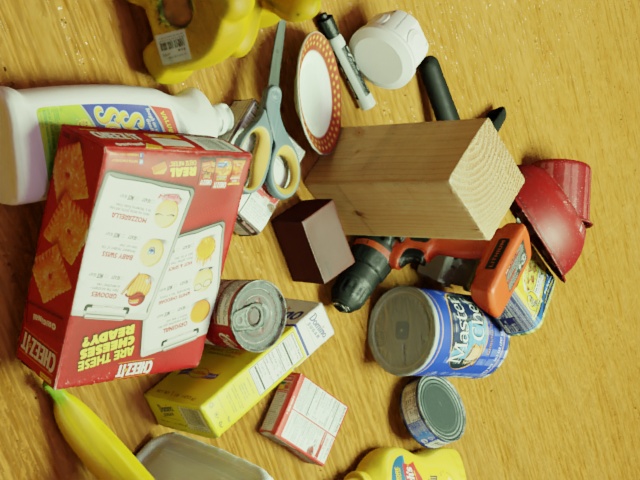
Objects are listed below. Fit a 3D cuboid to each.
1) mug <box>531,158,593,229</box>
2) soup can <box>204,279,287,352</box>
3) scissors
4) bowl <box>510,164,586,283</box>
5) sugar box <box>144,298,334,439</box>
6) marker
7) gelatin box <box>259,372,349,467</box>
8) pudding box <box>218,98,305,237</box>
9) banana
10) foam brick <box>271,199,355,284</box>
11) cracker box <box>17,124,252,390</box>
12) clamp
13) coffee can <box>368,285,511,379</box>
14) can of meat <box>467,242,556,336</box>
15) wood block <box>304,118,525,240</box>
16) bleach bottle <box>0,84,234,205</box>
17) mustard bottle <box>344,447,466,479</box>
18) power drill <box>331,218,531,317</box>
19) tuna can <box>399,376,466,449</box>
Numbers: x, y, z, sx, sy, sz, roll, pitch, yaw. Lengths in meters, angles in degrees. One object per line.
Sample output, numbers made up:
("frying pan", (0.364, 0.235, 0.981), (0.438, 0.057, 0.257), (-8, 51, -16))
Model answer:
("mug", (0.321, -0.059, 1.434), (0.117, 0.093, 0.081), (35, 59, -72))
("soup can", (-0.091, 0.069, 1.026), (0.068, 0.102, 0.068), (-3, 94, -44))
("scissors", (-0.038, -0.129, 1.078), (0.096, 0.016, 0.201), (37, 63, -39))
("bowl", (0.260, -0.031, 1.237), (0.055, 0.162, 0.162), (-33, 121, 6))
("sugar box", (-0.077, 0.120, 1.049), (0.176, 0.094, 0.048), (-42, 120, -35))
("marker", (0.029, -0.199, 1.186), (0.020, 0.020, 0.121), (-47, 122, -32))
("gelatin box", (-0.017, 0.194, 1.153), (0.089, 0.030, 0.073), (40, 64, -38))
("pudding box", (-0.074, -0.073, 1.081), (0.090, 0.039, 0.113), (44, 60, -34))
("banana", (-0.177, 0.203, 0.931), (0.037, 0.198, 0.069), (-45, 163, -8))
("foam brick", (-0.007, 0.001, 1.139), (0.052, 0.051, 0.078), (-34, 115, -36))
("cracker box", (-0.162, 0.012, 0.929), (0.163, 0.072, 0.214), (-3, 114, -48))
("clamp", (0.168, -0.112, 1.286), (0.164, 0.036, 0.210), (32, 54, -37))
("coffee can", (0.140, 0.110, 1.249), (0.140, 0.103, 0.103), (9, 85, -44))
("can of meat", (0.226, 0.049, 1.239), (0.084, 0.058, 0.102), (51, 46, -24))
("wood block", (0.096, -0.063, 1.126), (0.090, 0.207, 0.090), (52, 58, -32))
("bleach bottle", (-0.180, -0.101, 0.961), (0.250, 0.068, 0.102), (-18, 109, -44))
("mustard bottle", (0.091, 0.289, 1.241), (0.191, 0.058, 0.096), (11, 77, -43))
("power drill", (0.122, 0.023, 1.173), (0.184, 0.188, 0.057), (-58, 146, -25))
("tuna can", (0.134, 0.204, 1.272), (0.086, 0.034, 0.086), (28, 47, -34))
